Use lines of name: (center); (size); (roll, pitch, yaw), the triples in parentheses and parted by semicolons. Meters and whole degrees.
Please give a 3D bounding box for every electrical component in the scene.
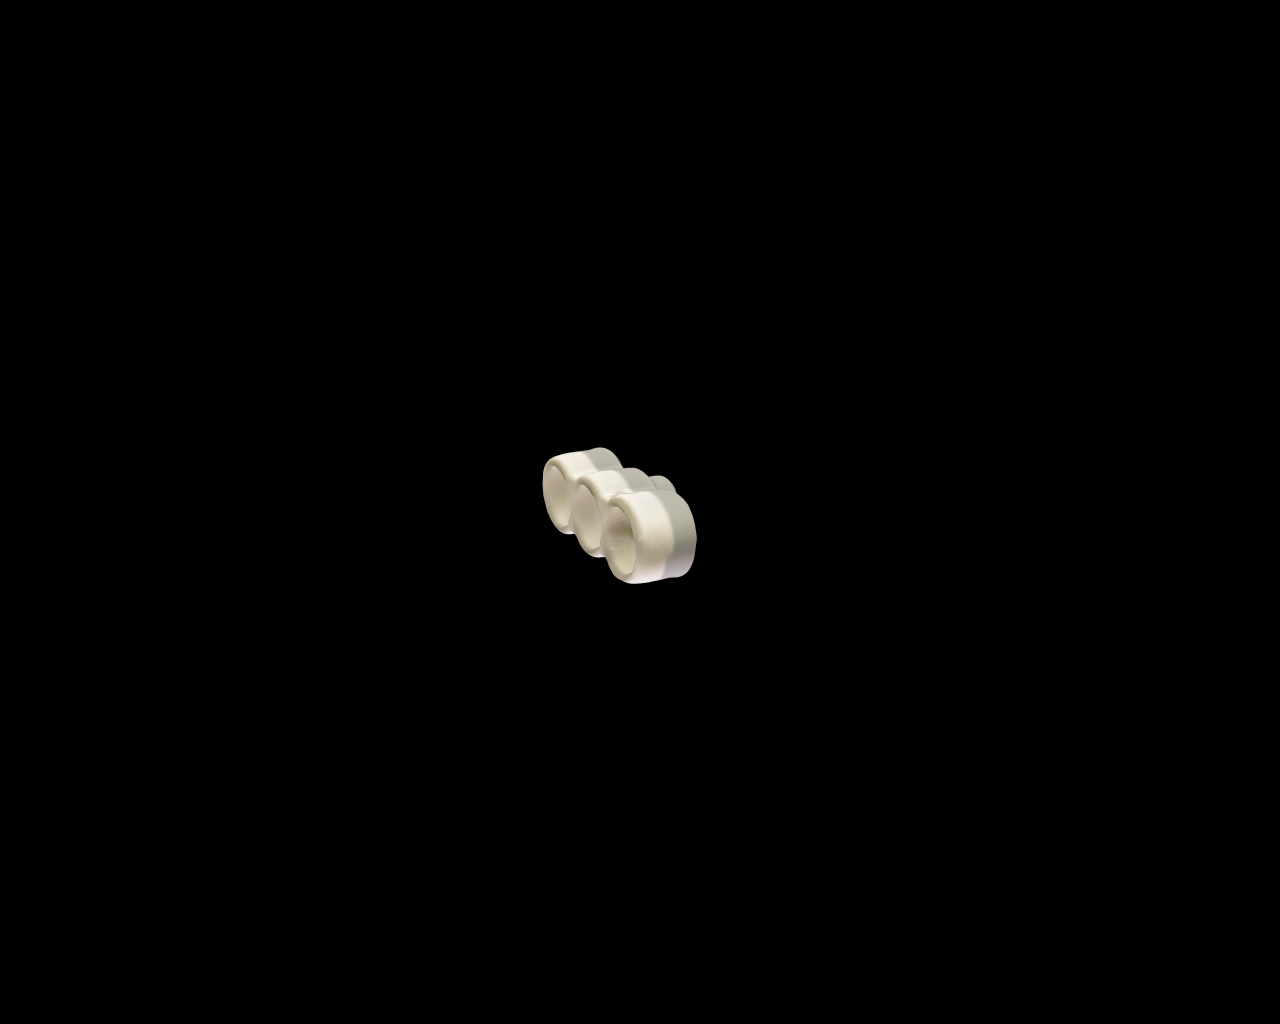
electrical component: (0.001, -0.003, 0.650); (0.074, 0.052, 0.138); (-10, 23, -26)
